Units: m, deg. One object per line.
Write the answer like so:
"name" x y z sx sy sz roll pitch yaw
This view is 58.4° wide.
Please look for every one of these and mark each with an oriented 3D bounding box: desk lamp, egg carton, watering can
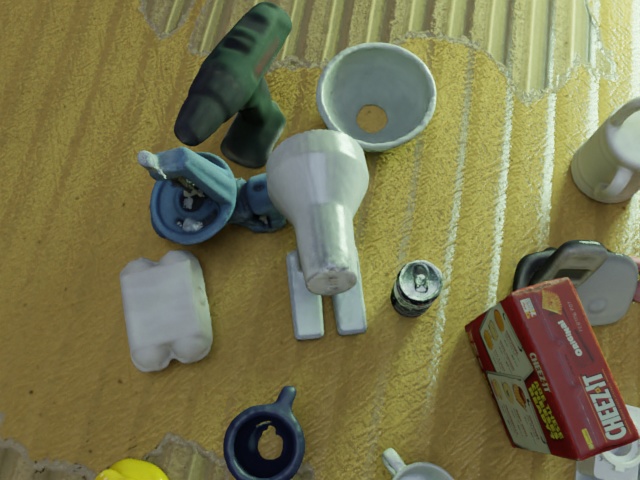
"desk lamp" 0.006 0.002 0.686 0.118 0.213 0.203 -7 73 -1
"egg carton" -0.197 0.089 0.738 0.107 0.069 0.150 -15 73 -3
"watering can" 0.408 -0.134 0.732 0.101 0.194 0.173 8 73 4

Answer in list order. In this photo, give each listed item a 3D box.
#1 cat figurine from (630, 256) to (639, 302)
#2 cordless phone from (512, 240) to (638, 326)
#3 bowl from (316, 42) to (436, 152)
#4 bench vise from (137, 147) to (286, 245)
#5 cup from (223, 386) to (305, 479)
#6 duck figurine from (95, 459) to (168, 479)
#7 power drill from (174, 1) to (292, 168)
"cat figurine" 0.468 0.028 0.722 0.128 0.118 0.067 -13 73 -3
"cordless phone" 0.320 0.045 0.683 0.147 0.185 0.094 -2 73 0
"bowl" 0.078 -0.191 0.817 0.167 0.075 0.167 0 73 1
"bench vise" -0.127 -0.074 0.708 0.207 0.220 0.121 -25 74 -6
"cup" -0.056 0.230 0.679 0.091 0.095 0.118 22 75 8
"duck figurine" -0.219 0.303 0.664 0.104 0.086 0.077 40 78 12
"power drill" -0.102 -0.181 0.746 0.075 0.208 0.230 22 75 8
